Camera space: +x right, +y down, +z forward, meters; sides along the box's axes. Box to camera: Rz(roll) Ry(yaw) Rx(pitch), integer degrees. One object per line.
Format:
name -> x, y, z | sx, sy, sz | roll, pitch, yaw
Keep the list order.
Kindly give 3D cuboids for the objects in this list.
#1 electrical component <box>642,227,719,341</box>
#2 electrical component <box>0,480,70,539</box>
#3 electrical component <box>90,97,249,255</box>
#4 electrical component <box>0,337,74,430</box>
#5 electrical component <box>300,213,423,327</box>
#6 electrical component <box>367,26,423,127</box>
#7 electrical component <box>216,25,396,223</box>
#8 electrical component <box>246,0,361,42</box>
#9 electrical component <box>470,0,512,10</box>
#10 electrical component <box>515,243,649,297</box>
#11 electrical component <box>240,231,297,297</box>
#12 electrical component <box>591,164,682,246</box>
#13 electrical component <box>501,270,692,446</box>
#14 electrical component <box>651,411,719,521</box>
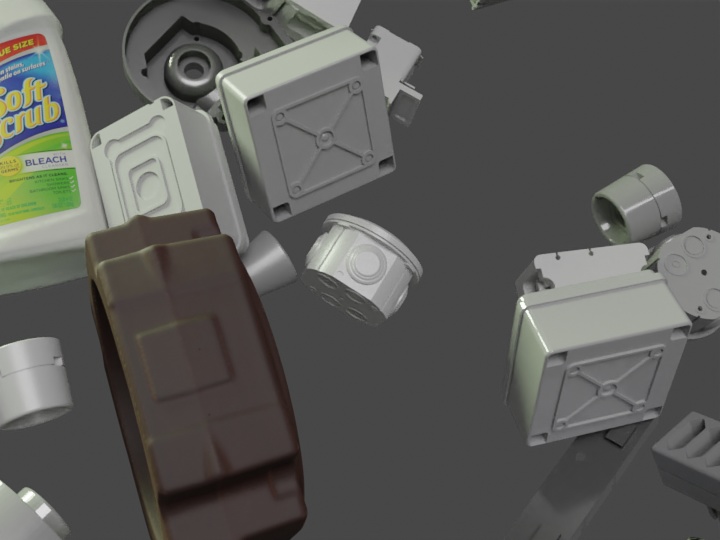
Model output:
electrical component -> 0.252, 0.011, 0.823 | 0.080, 0.051, 0.080 | 3, 69, -9
electrical component -> -0.213, 0.168, 0.656 | 0.108, 0.108, 0.060 | 41, 62, 7
electrical component -> -0.132, -0.053, 0.752 | 0.078, 0.057, 0.113 | -24, 72, 20
electrical component -> -0.221, 0.076, 0.716 | 0.055, 0.055, 0.047 | -16, 76, -15
electrical component -> 0.000, 0.000, 0.769 | 0.080, 0.080, 0.051 | 31, 72, 3
electrical component -> 0.015, -0.154, 0.850 | 0.081, 0.042, 0.063 | 30, 66, 2
electrical component -> -0.037, -0.106, 0.784 | 0.109, 0.108, 0.056 | -25, 40, -18
electrical component -> -0.069, -0.248, 0.838 | 0.150, 0.062, 0.089 | 28, 73, -16
electrical component -> 0.115, -0.268, 0.900 | 0.061, 0.061, 0.096 | -20, 74, -16
electrical component -> 0.168, 0.017, 0.804 | 0.089, 0.055, 0.050 | -7, 70, -12
electrical component -> -0.084, 0.007, 0.773 | 0.065, 0.044, 0.044 | -34, 78, -15
electrical component -> 0.214, -0.048, 0.838 | 0.047, 0.055, 0.055 | -27, 76, -14
electrical component -> 0.162, 0.062, 0.751 | 0.109, 0.108, 0.056 | -11, 47, -12
electrical component -> 0.262, 0.154, 0.764 | 0.047, 0.083, 0.075 | -35, 117, -20
